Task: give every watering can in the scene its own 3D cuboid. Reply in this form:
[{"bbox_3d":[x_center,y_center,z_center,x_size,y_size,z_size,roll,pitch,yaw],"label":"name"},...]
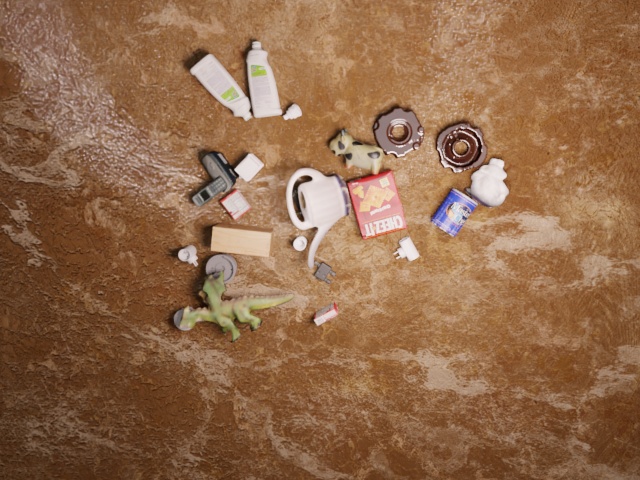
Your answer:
[{"bbox_3d":[0.005,-0.090,1.790,0.225,0.105,0.344,-18,105,-15],"label":"watering can"}]

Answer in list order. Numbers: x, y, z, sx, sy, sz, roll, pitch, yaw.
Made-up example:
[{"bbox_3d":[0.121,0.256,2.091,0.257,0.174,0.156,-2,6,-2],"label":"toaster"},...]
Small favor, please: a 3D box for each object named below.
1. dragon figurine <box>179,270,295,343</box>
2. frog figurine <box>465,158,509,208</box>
[{"bbox_3d":[-0.319,0.217,1.834,0.409,0.124,0.240,-33,107,7],"label":"dragon figurine"},{"bbox_3d":[0.587,-0.196,1.762,0.138,0.123,0.157,37,111,16],"label":"frog figurine"}]
